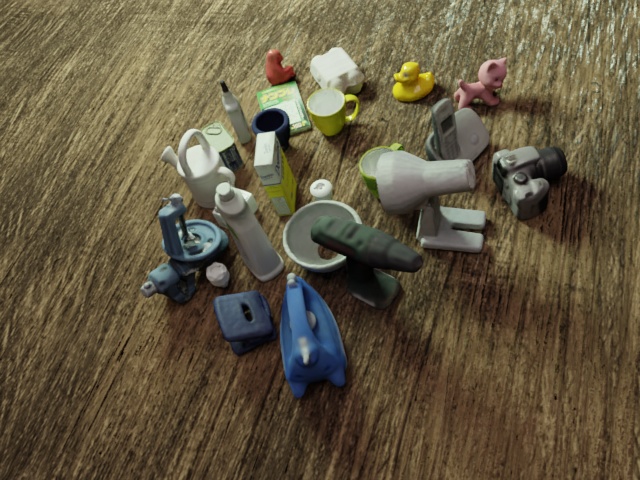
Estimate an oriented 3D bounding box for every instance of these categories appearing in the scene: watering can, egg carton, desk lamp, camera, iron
[{"bbox_3d":[-0.274,-0.165,1.282,0.172,0.101,0.194,-4,-33,10],"label":"watering can"},{"bbox_3d":[0.041,-0.423,1.456,0.107,0.150,0.069,-28,-34,-6],"label":"egg carton"},{"bbox_3d":[0.220,-0.081,1.110,0.202,0.118,0.214,6,-31,16],"label":"desk lamp"},{"bbox_3d":[0.436,-0.137,1.167,0.137,0.143,0.101,-18,-34,0],"label":"camera"},{"bbox_3d":[-0.033,0.148,1.060,0.118,0.258,0.142,-16,-34,2],"label":"iron"}]

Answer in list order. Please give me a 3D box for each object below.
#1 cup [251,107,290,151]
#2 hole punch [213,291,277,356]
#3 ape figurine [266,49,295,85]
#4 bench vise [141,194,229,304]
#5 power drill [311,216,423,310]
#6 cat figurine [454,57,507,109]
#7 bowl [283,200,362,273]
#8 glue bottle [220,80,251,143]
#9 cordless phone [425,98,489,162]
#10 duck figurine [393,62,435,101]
[{"bbox_3d":[-0.113,-0.240,1.356,0.091,0.118,0.095,15,-28,21],"label":"cup"},{"bbox_3d":[-0.145,0.151,1.113,0.101,0.108,0.091,-24,-34,-4],"label":"hole punch"},{"bbox_3d":[-0.112,-0.458,1.498,0.076,0.077,0.092,-35,-33,-11],"label":"ape figurine"},{"bbox_3d":[-0.278,0.021,1.147,0.121,0.207,0.220,12,-29,19],"label":"bench vise"},{"bbox_3d":[0.092,0.042,1.060,0.228,0.076,0.209,26,-24,26],"label":"power drill"},{"bbox_3d":[0.375,-0.367,1.319,0.128,0.067,0.118,-17,-34,1],"label":"cat figurine"},{"bbox_3d":[0.011,0.004,1.184,0.167,0.167,0.075,0,-32,12],"label":"bowl"},{"bbox_3d":[-0.208,-0.316,1.378,0.037,0.078,0.173,-19,-34,0],"label":"glue bottle"},{"bbox_3d":[0.290,-0.241,1.215,0.094,0.148,0.185,37,-19,30],"label":"cordless phone"},{"bbox_3d":[0.225,-0.393,1.387,0.104,0.077,0.086,-16,-34,2],"label":"duck figurine"}]
